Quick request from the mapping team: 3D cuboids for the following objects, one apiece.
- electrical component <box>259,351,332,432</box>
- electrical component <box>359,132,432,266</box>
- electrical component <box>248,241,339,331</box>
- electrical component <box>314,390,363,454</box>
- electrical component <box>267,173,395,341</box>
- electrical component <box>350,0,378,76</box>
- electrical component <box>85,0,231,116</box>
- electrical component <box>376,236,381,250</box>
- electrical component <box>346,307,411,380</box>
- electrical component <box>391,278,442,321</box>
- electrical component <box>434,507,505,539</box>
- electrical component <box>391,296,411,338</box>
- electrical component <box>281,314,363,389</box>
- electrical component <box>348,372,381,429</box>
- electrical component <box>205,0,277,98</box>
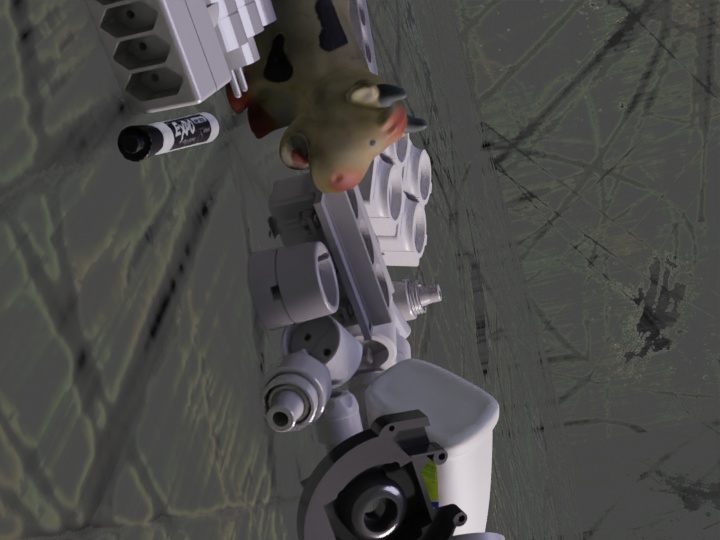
[{"bbox_3d":[-0.043,0.080,0.673,0.062,0.043,0.043,-62,137,-70],"label":"electrical component"},{"bbox_3d":[0.019,-0.079,1.007,0.186,0.060,0.105,46,48,-67],"label":"electrical component"},{"bbox_3d":[-0.044,0.009,0.729,0.055,0.047,0.055,-13,90,-78],"label":"electrical component"},{"bbox_3d":[-0.014,0.120,0.780,0.035,0.035,0.061,-46,125,-75],"label":"electrical component"},{"bbox_3d":[-0.022,-0.015,0.814,0.078,0.063,0.121,-83,156,-58],"label":"electrical component"},{"bbox_3d":[-0.022,-0.203,1.005,0.078,0.063,0.121,47,32,-67],"label":"electrical component"},{"bbox_3d":[-0.101,-0.138,0.580,0.075,0.047,0.083,-52,130,-52],"label":"electrical component"},{"bbox_3d":[0.000,0.000,0.942,0.043,0.043,0.062,6,72,-77],"label":"electrical component"},{"bbox_3d":[0.017,0.070,0.927,0.138,0.052,0.073,65,18,-44],"label":"electrical component"},{"bbox_3d":[0.051,0.029,1.096,0.043,0.062,0.043,-13,90,-78],"label":"electrical component"},{"bbox_3d":[0.052,0.211,0.783,0.052,0.138,0.073,14,56,-31],"label":"electrical component"},{"bbox_3d":[0.015,0.035,0.984,0.044,0.044,0.065,-70,141,-68],"label":"electrical component"},{"bbox_3d":[-0.023,0.060,0.778,0.081,0.043,0.043,49,30,-66],"label":"electrical component"},{"bbox_3d":[0.009,0.113,0.880,0.040,0.040,0.046,63,23,-47],"label":"electrical component"},{"bbox_3d":[-0.086,-0.147,0.686,0.138,0.052,0.073,-71,146,-67],"label":"electrical component"}]
